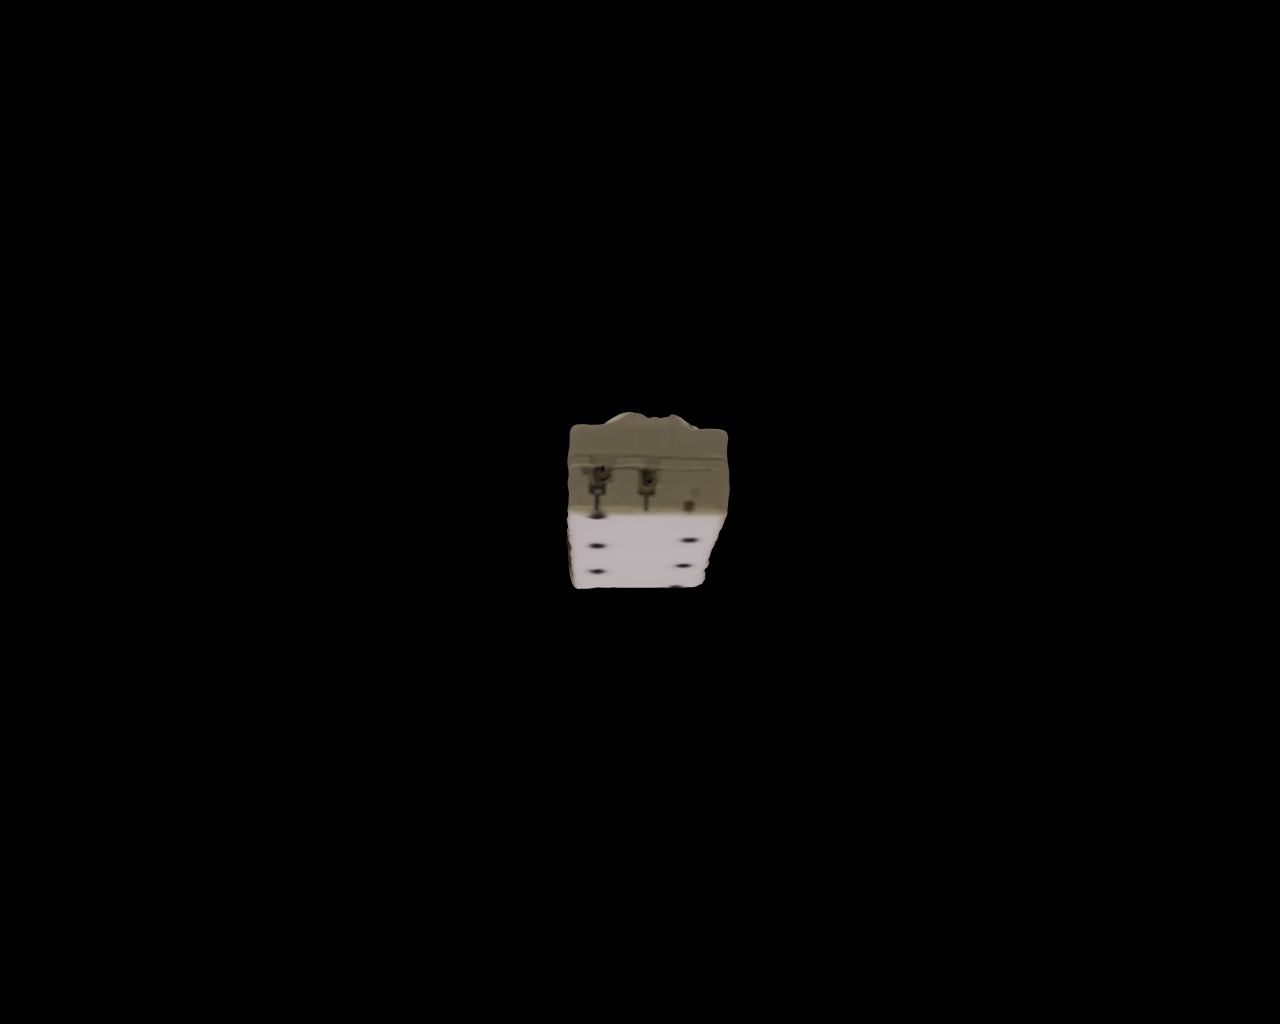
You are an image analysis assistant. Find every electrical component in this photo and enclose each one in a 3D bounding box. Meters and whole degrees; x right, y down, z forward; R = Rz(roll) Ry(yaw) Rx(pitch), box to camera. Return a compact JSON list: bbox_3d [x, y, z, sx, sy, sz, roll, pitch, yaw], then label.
[{"bbox_3d":[0.001,-0.003,0.650,0.089,0.062,0.150,1,-19,-3],"label":"electrical component"}]
